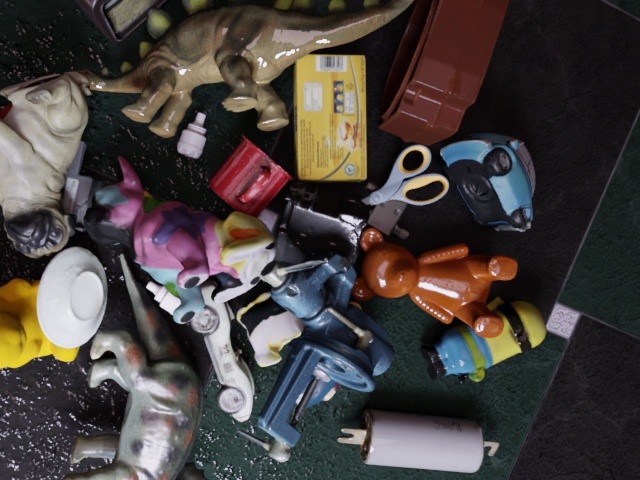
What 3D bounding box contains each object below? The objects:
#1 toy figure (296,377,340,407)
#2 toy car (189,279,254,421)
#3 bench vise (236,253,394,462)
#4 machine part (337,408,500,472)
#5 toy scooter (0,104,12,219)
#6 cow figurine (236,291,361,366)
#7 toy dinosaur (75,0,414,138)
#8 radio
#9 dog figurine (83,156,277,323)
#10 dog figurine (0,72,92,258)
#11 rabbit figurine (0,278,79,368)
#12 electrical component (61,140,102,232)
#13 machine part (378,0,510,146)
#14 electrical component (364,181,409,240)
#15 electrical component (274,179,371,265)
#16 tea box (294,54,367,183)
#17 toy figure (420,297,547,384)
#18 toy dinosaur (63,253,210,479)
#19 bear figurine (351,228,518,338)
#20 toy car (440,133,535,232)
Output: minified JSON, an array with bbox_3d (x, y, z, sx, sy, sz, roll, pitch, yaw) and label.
[{"bbox_3d":[0.018,0.178,0.776,0.154,0.058,0.064,-37,103,-9],"label":"toy figure"},{"bbox_3d":[-0.133,0.153,0.745,0.056,0.073,0.201,-19,96,-7],"label":"toy car"},{"bbox_3d":[-0.012,0.141,0.652,0.223,0.129,0.240,48,60,-36],"label":"bench vise"},{"bbox_3d":[0.147,0.294,0.788,0.243,0.079,0.079,8,93,-7],"label":"machine part"},{"bbox_3d":[-0.450,-0.111,0.689,0.135,0.075,0.184,29,86,-8],"label":"toy scooter"},{"bbox_3d":[-0.028,0.105,0.762,0.167,0.068,0.098,-23,90,-7],"label":"cow figurine"},{"bbox_3d":[-0.096,-0.243,0.674,0.472,0.105,0.198,-4,81,7],"label":"toy dinosaur"},{"bbox_3d":[-0.212,-0.362,0.674,0.229,0.131,0.073,-45,96,-3],"label":"radio"},{"bbox_3d":[-0.185,-0.019,0.691,0.191,0.108,0.219,-27,64,-31],"label":"dog figurine"},{"bbox_3d":[-0.329,-0.092,0.660,0.172,0.121,0.190,-30,123,-20],"label":"dog figurine"},{"bbox_3d":[-0.392,0.104,0.661,0.162,0.173,0.121,3,97,-12],"label":"rabbit figurine"},{"bbox_3d":[-0.337,-0.075,0.718,0.075,0.048,0.119,9,92,-8],"label":"electrical component"},{"bbox_3d":[0.149,-0.233,0.693,0.087,0.201,0.201,17,92,-6],"label":"machine part"},{"bbox_3d":[0.097,-0.042,0.789,0.094,0.021,0.063,31,89,-7],"label":"electrical component"},{"bbox_3d":[-0.002,-0.002,0.731,0.115,0.058,0.134,17,127,4],"label":"electrical component"},{"bbox_3d":[0.013,-0.165,0.747,0.098,0.068,0.169,1,94,-6],"label":"tea box"},{"bbox_3d":[0.242,0.150,0.785,0.180,0.089,0.082,-21,105,-8],"label":"toy figure"},{"bbox_3d":[-0.224,0.234,0.723,0.192,0.131,0.404,13,88,-20],"label":"toy dinosaur"},{"bbox_3d":[0.150,0.053,0.750,0.196,0.132,0.120,14,93,-14],"label":"bear figurine"},{"bbox_3d":[0.257,-0.093,0.769,0.103,0.109,0.161,-43,107,-21],"label":"toy car"}]
